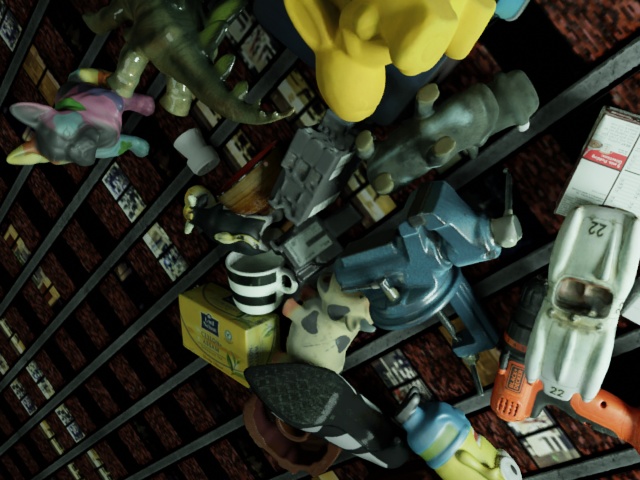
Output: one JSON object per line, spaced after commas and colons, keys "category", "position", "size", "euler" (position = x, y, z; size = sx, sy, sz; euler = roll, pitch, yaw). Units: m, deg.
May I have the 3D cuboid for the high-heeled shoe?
{"category": "high-heeled shoe", "position": [0.013, 0.238, 0.741], "size": [0.249, 0.086, 0.145], "euler": [26, 158, 8]}

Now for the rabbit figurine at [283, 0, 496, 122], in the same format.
{"category": "rabbit figurine", "position": [0.042, -0.185, 0.492], "size": [0.162, 0.122, 0.173], "euler": [41, 142, 3]}

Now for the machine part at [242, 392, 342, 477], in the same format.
{"category": "machine part", "position": [-0.034, 0.276, 0.835], "size": [0.180, 0.056, 0.179], "euler": [10, 112, 27]}

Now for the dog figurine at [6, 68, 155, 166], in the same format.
{"category": "dog figurine", "position": [-0.353, -0.172, 0.763], "size": [0.192, 0.219, 0.108], "euler": [34, 119, 16]}

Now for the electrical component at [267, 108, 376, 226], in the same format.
{"category": "electrical component", "position": [0.007, -0.095, 0.633], "size": [0.058, 0.115, 0.134], "euler": [37, 123, 10]}

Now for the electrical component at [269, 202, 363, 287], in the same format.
{"category": "electrical component", "position": [-0.001, -0.002, 0.707], "size": [0.119, 0.047, 0.075], "euler": [-40, 82, -6]}

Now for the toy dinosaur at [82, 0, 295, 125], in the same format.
{"category": "toy dinosaur", "position": [-0.181, -0.258, 0.659], "size": [0.198, 0.105, 0.472], "euler": [-51, 62, 31]}

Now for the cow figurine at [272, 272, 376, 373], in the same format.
{"category": "cow figurine", "position": [0.015, 0.117, 0.727], "size": [0.127, 0.085, 0.194], "euler": [27, 123, 18]}

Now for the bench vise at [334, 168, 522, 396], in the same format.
{"category": "bench vise", "position": [0.143, 0.052, 0.611], "size": [0.224, 0.129, 0.240], "euler": [-25, 115, 26]}

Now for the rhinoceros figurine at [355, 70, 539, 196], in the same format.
{"category": "rhinoceros figurine", "position": [0.128, -0.106, 0.554], "size": [0.190, 0.112, 0.073], "euler": [-30, 71, 24]}

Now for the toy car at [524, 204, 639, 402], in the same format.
{"category": "toy car", "position": [0.254, 0.065, 0.524], "size": [0.074, 0.056, 0.201], "euler": [16, 106, 26]}

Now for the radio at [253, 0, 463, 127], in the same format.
{"category": "radio", "position": [0.041, -0.238, 0.585], "size": [0.230, 0.073, 0.131], "euler": [44, 125, 12]}

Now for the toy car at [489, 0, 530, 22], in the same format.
{"category": "toy car", "position": [0.142, -0.283, 0.489], "size": [0.162, 0.103, 0.109], "euler": [36, 165, 16]}

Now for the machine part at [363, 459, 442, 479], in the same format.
{"category": "machine part", "position": [0.148, 0.427, 0.762], "size": [0.201, 0.087, 0.201], "euler": [-32, 91, 35]}

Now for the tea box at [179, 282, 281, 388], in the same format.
{"category": "tea box", "position": [-0.139, 0.139, 0.818], "size": [0.170, 0.068, 0.098], "euler": [17, 116, 42]}

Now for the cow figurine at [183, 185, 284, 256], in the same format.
{"category": "cow figurine", "position": [-0.140, -0.026, 0.759], "size": [0.168, 0.098, 0.068], "euler": [18, 120, 22]}

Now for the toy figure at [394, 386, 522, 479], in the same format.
{"category": "toy figure", "position": [0.174, 0.272, 0.691], "size": [0.180, 0.082, 0.089], "euler": [38, 121, 12]}
